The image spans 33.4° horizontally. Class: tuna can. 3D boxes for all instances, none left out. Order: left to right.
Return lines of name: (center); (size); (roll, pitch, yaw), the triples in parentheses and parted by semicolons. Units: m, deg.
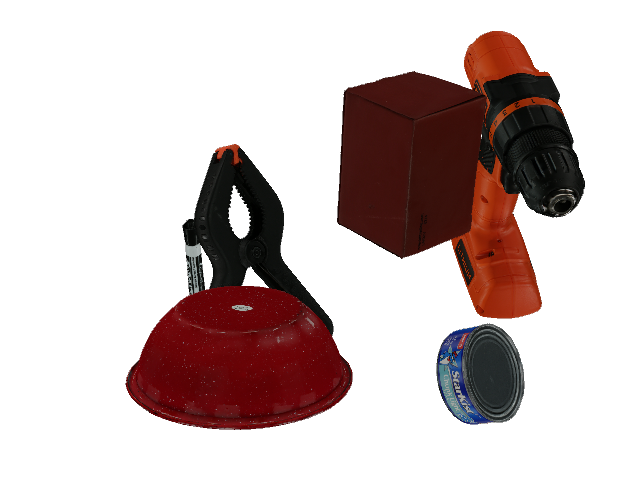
tuna can: (0.140, 0.117, 0.933); (0.034, 0.086, 0.085); (-16, -11, 43)

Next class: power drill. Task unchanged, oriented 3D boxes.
power drill: (0.141, -0.033, 0.777); (0.057, 0.188, 0.184); (-3, 42, -5)

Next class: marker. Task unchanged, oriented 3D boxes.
marker: (-0.141, 0.030, 1.200); (0.020, 0.121, 0.020); (-1, 31, 0)

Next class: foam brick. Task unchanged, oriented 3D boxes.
foam brick: (0.045, -0.040, 0.543); (0.052, 0.078, 0.051); (-20, 36, -36)

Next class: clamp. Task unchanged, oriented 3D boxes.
clamp: (-0.061, 0.016, 0.997); (0.164, 0.210, 0.036); (-5, -1, -40)

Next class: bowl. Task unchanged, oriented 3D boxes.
bowl: (-0.057, 0.073, 0.754); (0.162, 0.055, 0.162); (1, 18, 0)
